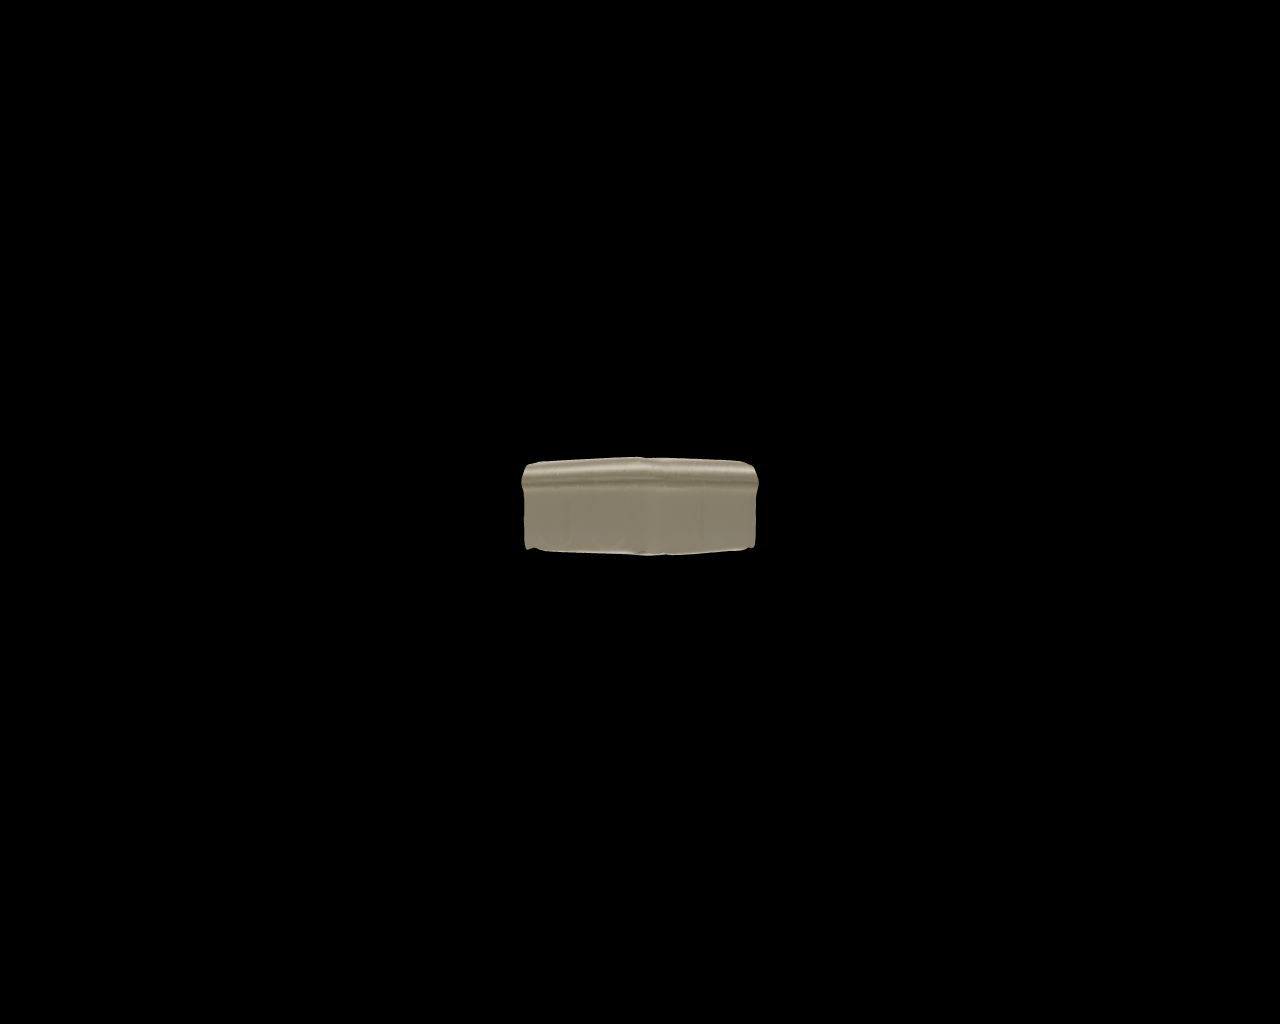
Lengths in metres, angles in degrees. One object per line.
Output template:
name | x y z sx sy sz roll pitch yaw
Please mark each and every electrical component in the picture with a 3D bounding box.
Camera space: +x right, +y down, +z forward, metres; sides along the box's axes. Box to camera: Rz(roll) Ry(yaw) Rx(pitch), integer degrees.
electrical component | 0.001 -0.003 0.650 0.109 0.056 0.109 0 0 39
